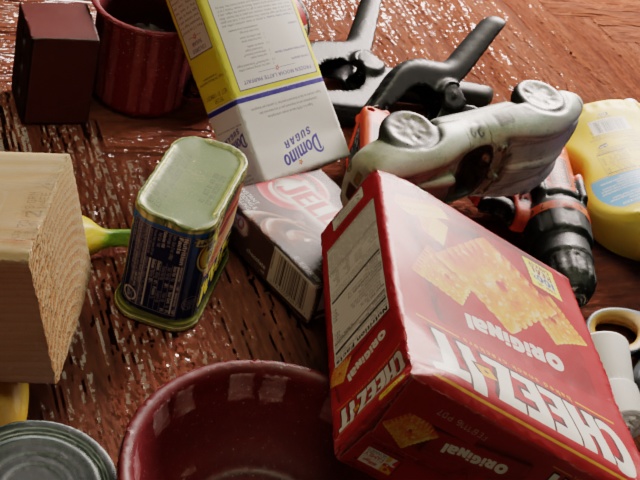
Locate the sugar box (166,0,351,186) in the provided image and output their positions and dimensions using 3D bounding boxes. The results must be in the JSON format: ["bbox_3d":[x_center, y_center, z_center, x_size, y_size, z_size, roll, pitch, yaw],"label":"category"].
[{"bbox_3d":[-0.049,-0.130,0.804,0.093,0.048,0.176,-21,95,-40],"label":"sugar box"}]

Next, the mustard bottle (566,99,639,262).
[{"bbox_3d":[0.256,-0.038,0.869,0.096,0.058,0.191,-10,43,-5],"label":"mustard bottle"}]

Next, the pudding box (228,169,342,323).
[{"bbox_3d":[-0.005,0.001,0.742,0.089,0.039,0.114,-17,49,-37],"label":"pudding box"}]

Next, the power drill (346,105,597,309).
[{"bbox_3d":[0.114,-0.029,0.813,0.187,0.057,0.184,11,40,-10],"label":"power drill"}]

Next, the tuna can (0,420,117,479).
[{"bbox_3d":[-0.143,0.132,0.532,0.086,0.034,0.086,10,38,-8],"label":"tuna can"}]

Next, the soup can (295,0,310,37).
[{"bbox_3d":[-0.062,-0.172,0.912,0.068,0.069,0.102,28,40,14],"label":"soup can"}]

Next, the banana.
[{"bbox_3d":[-0.172,0.037,0.635,0.069,0.037,0.197,14,38,5],"label":"banana"}]

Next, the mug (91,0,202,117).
[{"bbox_3d":[-0.127,-0.147,0.845,0.117,0.082,0.093,22,38,6],"label":"mug"}]

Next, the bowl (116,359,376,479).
[{"bbox_3d":[-0.026,0.138,0.550,0.162,0.055,0.162,10,38,-8],"label":"bowl"}]

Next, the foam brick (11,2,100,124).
[{"bbox_3d":[-0.200,-0.133,0.803,0.051,0.078,0.053,-2,41,-25],"label":"foam brick"}]

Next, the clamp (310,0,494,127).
[{"bbox_3d":[0.035,-0.155,0.946,0.209,0.036,0.165,-20,60,-36],"label":"clamp"}]

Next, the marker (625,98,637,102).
[{"bbox_3d":[0.288,-0.095,0.987,0.020,0.020,0.121,18,37,1],"label":"marker"}]

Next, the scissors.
[{"bbox_3d":[0.260,0.056,0.793,0.096,0.016,0.201,30,39,17],"label":"scissors"}]

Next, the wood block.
[{"bbox_3d":[-0.236,0.011,0.563,0.206,0.091,0.090,2,41,3],"label":"wood block"}]

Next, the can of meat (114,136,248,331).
[{"bbox_3d":[-0.087,-0.007,0.684,0.057,0.084,0.102,19,38,2],"label":"can of meat"}]

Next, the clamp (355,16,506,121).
[{"bbox_3d":[0.113,-0.112,0.909,0.171,0.039,0.120,-27,88,-23],"label":"clamp"}]

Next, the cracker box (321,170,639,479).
[{"bbox_3d":[0.088,0.065,0.614,0.164,0.072,0.213,29,26,-18],"label":"cracker box"}]
